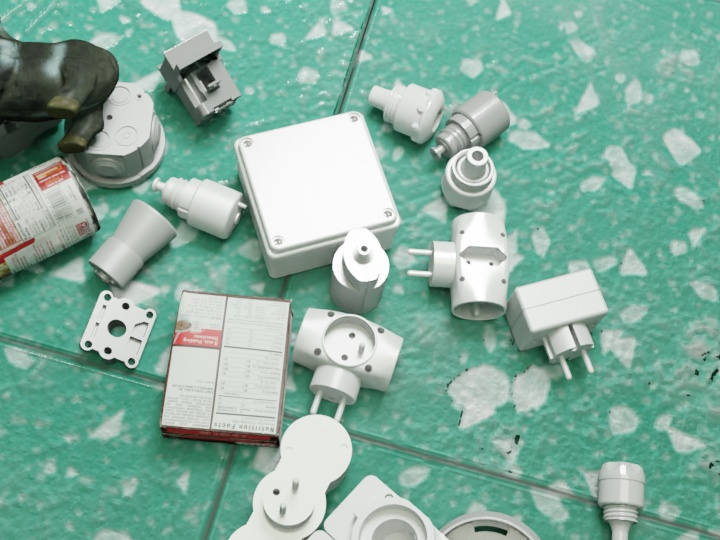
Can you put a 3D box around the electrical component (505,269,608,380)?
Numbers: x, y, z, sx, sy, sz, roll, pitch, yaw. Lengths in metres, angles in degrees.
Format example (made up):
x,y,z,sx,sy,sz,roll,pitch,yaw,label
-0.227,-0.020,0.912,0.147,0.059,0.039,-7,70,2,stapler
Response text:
x,y,z,sx,sy,sz,roll,pitch,yaw,label
0.160,0.048,0.844,0.066,0.047,0.076,-14,69,-11,electrical component

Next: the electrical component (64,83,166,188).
x,y,z,sx,sy,sz,roll,pitch,yaw,label
-0.202,-0.112,0.879,0.080,0.051,0.080,2,67,-4,electrical component

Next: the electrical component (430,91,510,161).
x,y,z,sx,sy,sz,roll,pitch,yaw,label
0.092,-0.119,0.914,0.078,0.040,0.040,-37,75,-18,electrical component

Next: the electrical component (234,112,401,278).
x,y,z,sx,sy,sz,roll,pitch,yaw,label
-0.036,-0.061,0.869,0.109,0.056,0.108,-15,69,-11,electrical component

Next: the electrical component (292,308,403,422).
x,y,z,sx,sy,sz,roll,pitch,yaw,label
-0.015,0.077,0.819,0.077,0.044,0.079,18,66,3,electrical component

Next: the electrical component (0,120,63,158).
x,y,z,sx,sy,sz,roll,pitch,yaw,label
-0.294,-0.128,0.876,0.089,0.055,0.050,-33,74,-17,electrical component

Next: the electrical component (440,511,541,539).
x,y,z,sx,sy,sz,roll,pitch,yaw,label
0.091,0.222,0.769,0.099,0.064,0.099,-2,75,6,electrical component

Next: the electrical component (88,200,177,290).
x,y,z,sx,sy,sz,roll,pitch,yaw,label
-0.182,-0.017,0.847,0.044,0.044,0.065,35,73,10,electrical component

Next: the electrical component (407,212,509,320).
x,y,z,sx,sy,sz,roll,pitch,yaw,label
0.077,-0.004,0.861,0.079,0.043,0.077,3,67,-3,electrical component

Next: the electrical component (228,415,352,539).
x,y,z,sx,sy,sz,roll,pitch,yaw,label
-0.050,0.165,0.762,0.052,0.073,0.138,26,67,6,electrical component

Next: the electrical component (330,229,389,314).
x,y,z,sx,sy,sz,roll,pitch,yaw,label
0.000,0.000,0.833,0.043,0.081,0.043,2,67,-4,electrical component

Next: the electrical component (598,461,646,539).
x,y,z,sx,sy,sz,roll,pitch,yaw,label
0.194,0.175,0.801,0.035,0.035,0.061,8,69,-2,electrical component

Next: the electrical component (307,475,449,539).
x,y,z,sx,sy,sz,roll,pitch,yaw,label
-0.008,0.222,0.708,0.089,0.061,0.150,37,72,26,electrical component

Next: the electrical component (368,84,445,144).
x,y,z,sx,sy,sz,roll,pitch,yaw,label
0.038,-0.138,0.916,0.062,0.048,0.048,23,67,13,electrical component

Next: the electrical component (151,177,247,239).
x,y,z,sx,sy,sz,roll,pitch,yaw,label
-0.130,-0.055,0.867,0.078,0.040,0.040,22,67,5,electrical component

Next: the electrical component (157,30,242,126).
x,y,z,sx,sy,sz,roll,pitch,yaw,label
-0.133,-0.157,0.896,0.042,0.081,0.063,-32,96,-16,electrical component

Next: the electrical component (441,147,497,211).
x,y,z,sx,sy,sz,roll,pitch,yaw,label
0.091,-0.079,0.884,0.043,0.062,0.043,2,67,-4,electrical component
